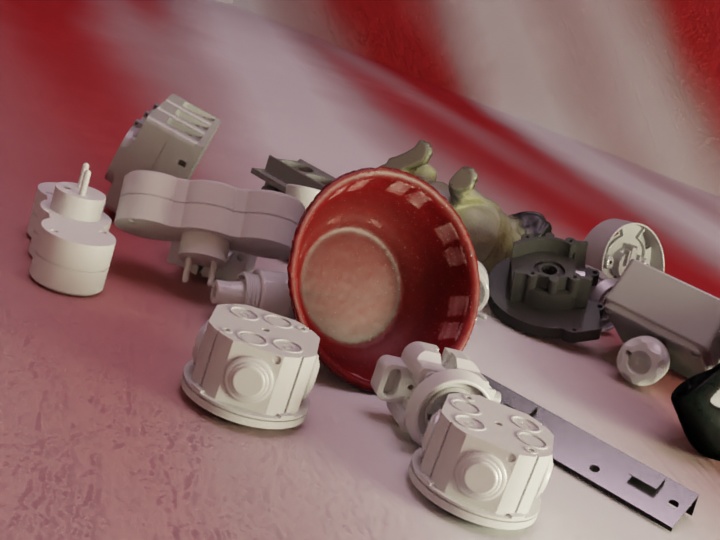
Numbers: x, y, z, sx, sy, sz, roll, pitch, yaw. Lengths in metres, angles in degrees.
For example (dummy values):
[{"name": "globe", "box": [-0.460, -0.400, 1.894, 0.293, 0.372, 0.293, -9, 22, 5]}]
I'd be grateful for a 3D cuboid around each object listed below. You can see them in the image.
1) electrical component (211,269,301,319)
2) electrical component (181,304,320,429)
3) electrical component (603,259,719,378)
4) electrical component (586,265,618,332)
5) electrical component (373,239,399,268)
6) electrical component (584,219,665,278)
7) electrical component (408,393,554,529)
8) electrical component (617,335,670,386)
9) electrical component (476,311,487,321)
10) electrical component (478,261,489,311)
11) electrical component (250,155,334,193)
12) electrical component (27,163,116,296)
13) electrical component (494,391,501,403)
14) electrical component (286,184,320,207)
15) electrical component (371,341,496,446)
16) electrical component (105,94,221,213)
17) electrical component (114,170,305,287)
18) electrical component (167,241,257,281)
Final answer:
[{"name": "electrical component", "box": [-0.077, 0.020, 0.785, 0.062, 0.043, 0.043, 9, 18, -24]}, {"name": "electrical component", "box": [-0.064, 0.058, 0.652, 0.080, 0.051, 0.080, 17, 15, -5]}, {"name": "electrical component", "box": [0.296, 0.052, 1.011, 0.109, 0.056, 0.108, 30, -9, 34]}, {"name": "electrical component", "box": [0.235, 0.028, 1.097, 0.078, 0.058, 0.057, 6, 17, -39]}, {"name": "electrical component", "box": [0.000, 0.000, 0.879, 0.078, 0.057, 0.113, 15, 3, -17]}, {"name": "electrical component", "box": [0.300, -0.008, 1.230, 0.099, 0.099, 0.064, 9, 12, -33]}, {"name": "electrical component", "box": [0.073, 0.111, 0.630, 0.080, 0.051, 0.080, 17, 16, -5]}, {"name": "electrical component", "box": [0.258, 0.080, 0.971, 0.043, 0.043, 0.062, 25, 13, 23]}, {"name": "electrical component", "box": [0.074, 0.026, 0.931, 0.077, 0.047, 0.066, 27, 18, 29]}, {"name": "electrical component", "box": [0.098, 0.014, 1.006, 0.045, 0.045, 0.055, 19, 15, 1]}, {"name": "electrical component", "box": [-0.046, -0.062, 1.065, 0.079, 0.063, 0.121, 2, 23, -46]}, {"name": "electrical component", "box": [-0.207, -0.041, 0.783, 0.052, 0.073, 0.138, 12, 17, -22]}, {"name": "electrical component", "box": [0.068, 0.084, 0.748, 0.061, 0.035, 0.035, 14, 16, -15]}, {"name": "electrical component", "box": [-0.053, -0.042, 0.982, 0.044, 0.065, 0.044, 13, -2, 0]}, {"name": "electrical component", "box": [0.052, 0.083, 0.692, 0.078, 0.058, 0.057, 14, 14, -18]}, {"name": "electrical component", "box": [-0.181, -0.102, 0.979, 0.062, 0.089, 0.150, 29, 14, -9]}, {"name": "electrical component", "box": [-0.115, -0.024, 0.803, 0.138, 0.073, 0.052, 9, -15, -1]}, {"name": "electrical component", "box": [-0.120, -0.017, 0.860, 0.066, 0.047, 0.076, 17, 17, 3]}]
